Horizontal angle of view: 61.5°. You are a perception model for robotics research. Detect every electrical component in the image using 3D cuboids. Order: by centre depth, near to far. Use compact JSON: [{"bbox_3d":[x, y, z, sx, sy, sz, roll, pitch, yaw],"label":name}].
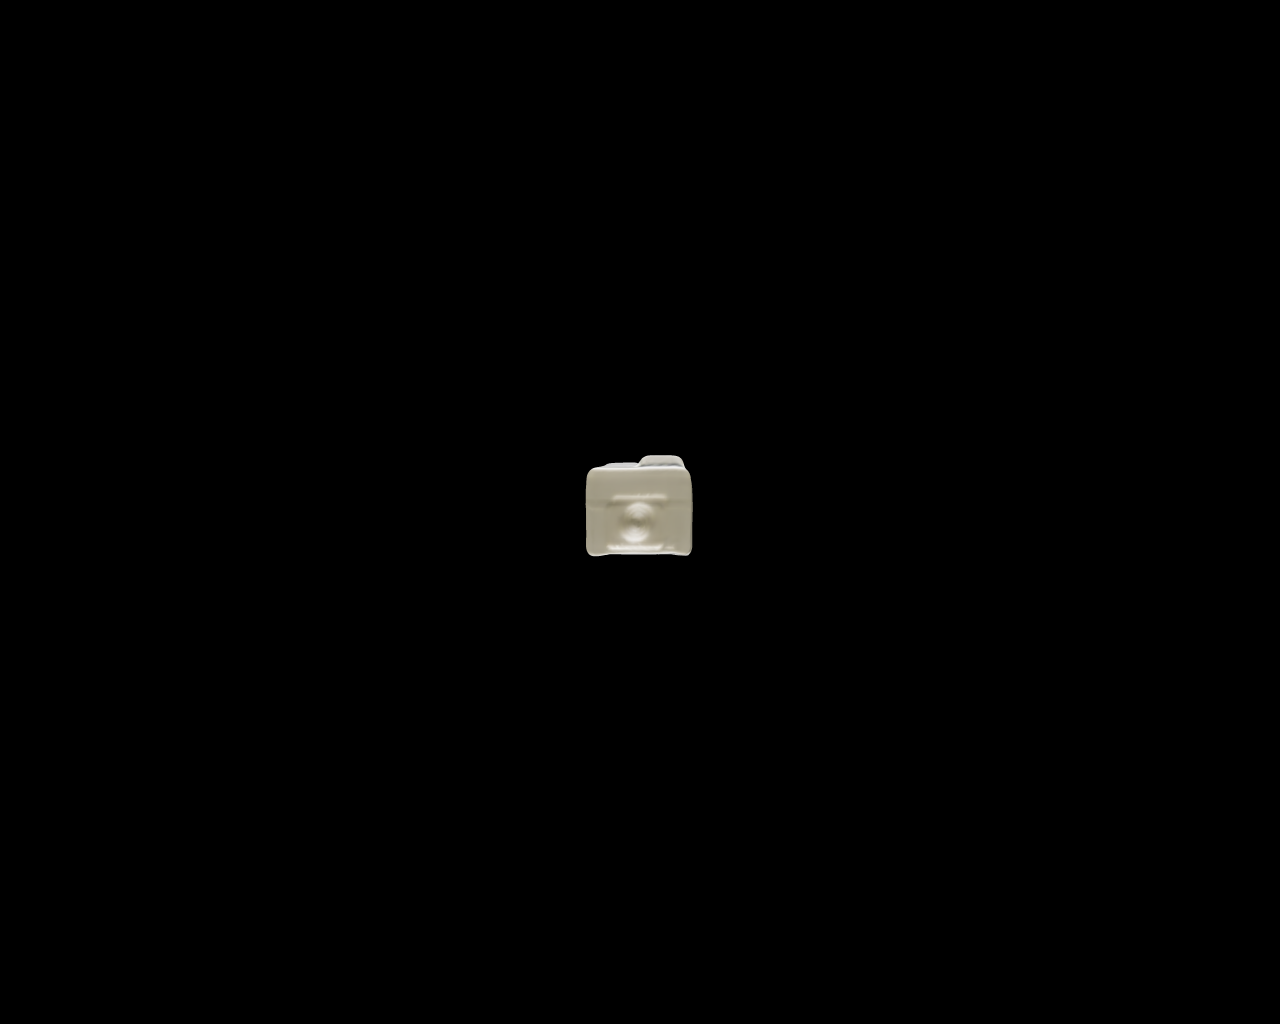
[{"bbox_3d":[0.001,-0.003,0.650,0.062,0.061,0.096,0,-2,4],"label":"electrical component"}]
